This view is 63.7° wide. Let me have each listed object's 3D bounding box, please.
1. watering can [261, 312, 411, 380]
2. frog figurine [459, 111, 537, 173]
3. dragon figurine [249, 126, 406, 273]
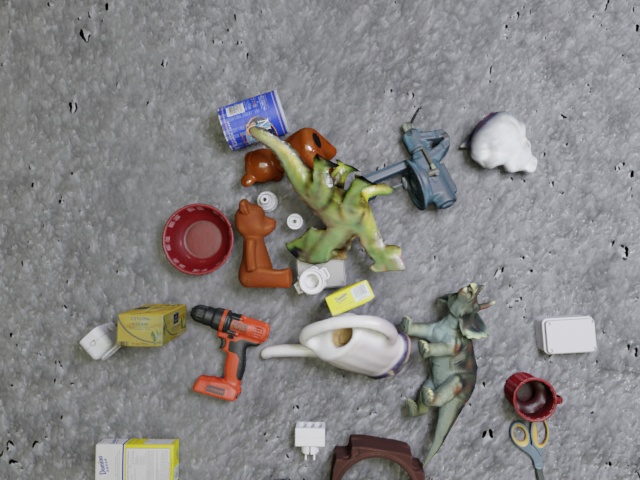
[{"bbox_3d":[0.043,0.230,1.106,0.222,0.343,0.106,28,53,-30],"label":"watering can"},{"bbox_3d":[0.414,-0.205,1.148,0.161,0.120,0.139,43,70,14],"label":"frog figurine"},{"bbox_3d":[0.003,-0.054,1.078,0.411,0.124,0.239,25,108,3],"label":"dragon figurine"}]
